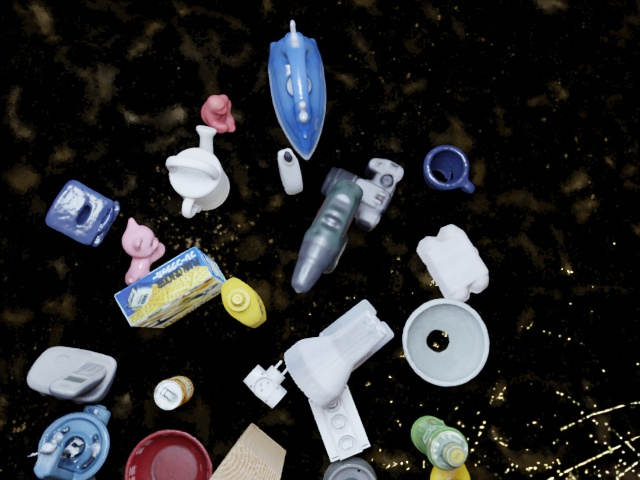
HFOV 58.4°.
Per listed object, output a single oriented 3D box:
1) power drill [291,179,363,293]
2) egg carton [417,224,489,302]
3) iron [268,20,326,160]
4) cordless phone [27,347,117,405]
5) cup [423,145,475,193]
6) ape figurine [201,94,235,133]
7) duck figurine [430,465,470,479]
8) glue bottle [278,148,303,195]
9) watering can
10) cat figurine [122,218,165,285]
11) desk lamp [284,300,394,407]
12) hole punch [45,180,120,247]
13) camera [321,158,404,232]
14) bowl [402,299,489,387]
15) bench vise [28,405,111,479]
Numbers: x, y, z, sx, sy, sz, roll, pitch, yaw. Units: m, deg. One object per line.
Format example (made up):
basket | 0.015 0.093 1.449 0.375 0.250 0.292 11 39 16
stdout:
power drill | 0.010 0.004 1.082 0.075 0.208 0.230 24 81 3
egg carton | 0.269 0.049 1.153 0.107 0.069 0.150 -30 83 -6
iron | -0.041 -0.306 1.166 0.118 0.141 0.258 -8 81 -3
cordless phone | -0.465 0.249 1.038 0.147 0.185 0.094 9 80 0
cup | 0.260 -0.129 1.170 0.117 0.095 0.092 40 82 5
ape figurine | -0.210 -0.267 1.179 0.076 0.092 0.078 22 81 2
duck figurine | 0.252 0.462 1.076 0.077 0.086 0.104 2 80 -1
glue bottle | -0.061 -0.144 1.122 0.037 0.173 0.078 -20 82 -5
watering can | -0.238 -0.133 1.104 0.101 0.194 0.173 -9 81 -3
cat figurine | -0.351 0.027 1.112 0.067 0.117 0.128 9 80 0
desk lamp | 0.041 0.196 1.049 0.203 0.213 0.118 -39 83 -7
hole punch | -0.467 -0.053 1.135 0.101 0.091 0.109 26 81 3
camera | 0.081 -0.109 1.157 0.137 0.101 0.143 26 81 3
bowl | 0.240 0.200 1.125 0.167 0.074 0.167 0 81 -2
bench vise | -0.435 0.403 0.996 0.121 0.219 0.207 -2 81 -2
